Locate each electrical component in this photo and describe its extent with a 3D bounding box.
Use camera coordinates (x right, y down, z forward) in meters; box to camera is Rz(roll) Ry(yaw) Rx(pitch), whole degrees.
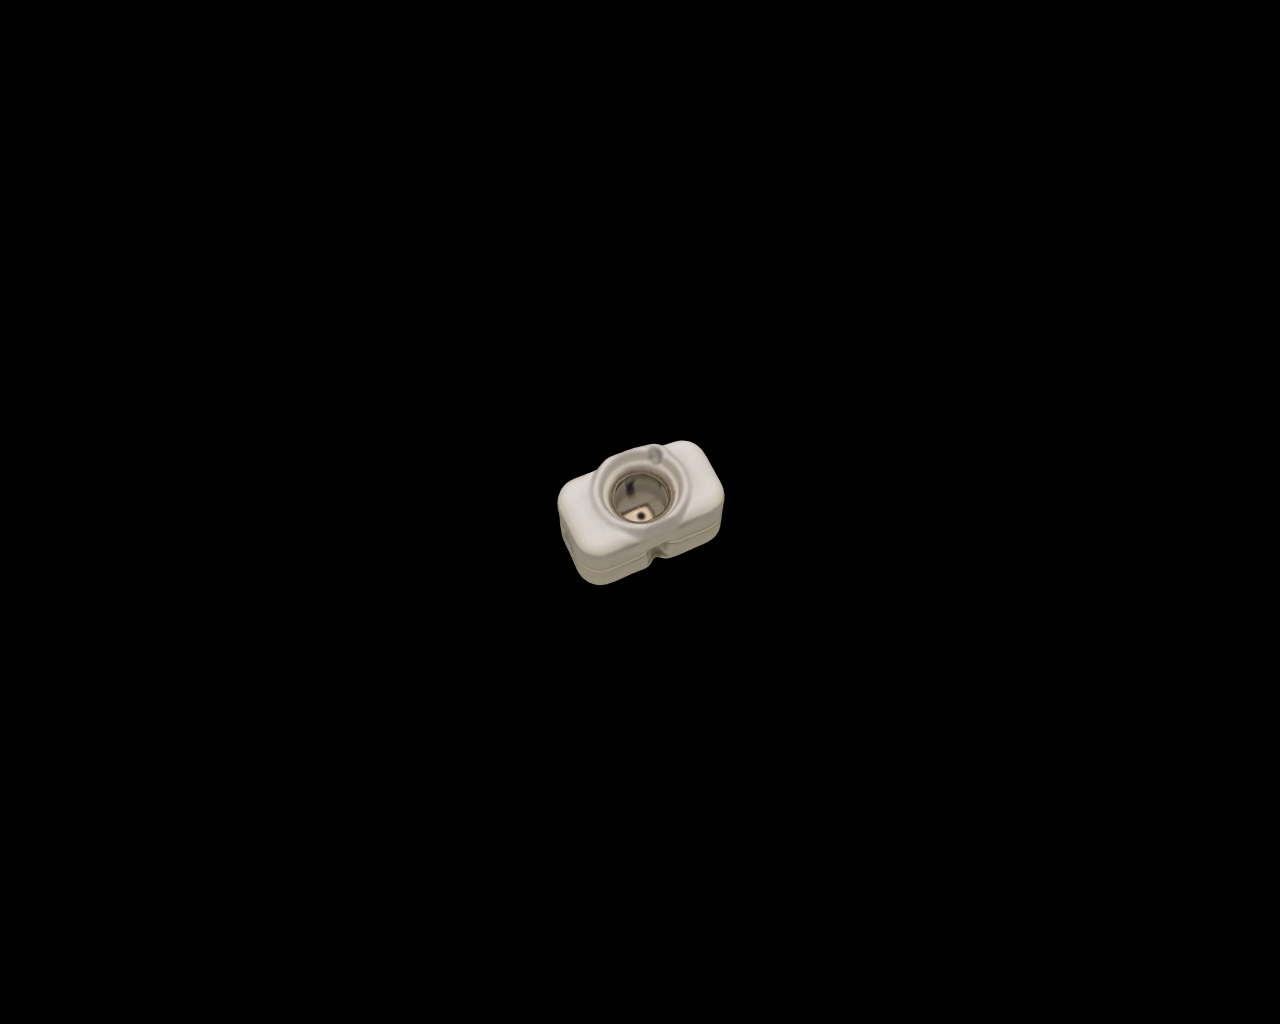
[{"bbox_3d":[0.001,-0.003,0.650,0.095,0.054,0.059,-22,-24,-10],"label":"electrical component"}]
